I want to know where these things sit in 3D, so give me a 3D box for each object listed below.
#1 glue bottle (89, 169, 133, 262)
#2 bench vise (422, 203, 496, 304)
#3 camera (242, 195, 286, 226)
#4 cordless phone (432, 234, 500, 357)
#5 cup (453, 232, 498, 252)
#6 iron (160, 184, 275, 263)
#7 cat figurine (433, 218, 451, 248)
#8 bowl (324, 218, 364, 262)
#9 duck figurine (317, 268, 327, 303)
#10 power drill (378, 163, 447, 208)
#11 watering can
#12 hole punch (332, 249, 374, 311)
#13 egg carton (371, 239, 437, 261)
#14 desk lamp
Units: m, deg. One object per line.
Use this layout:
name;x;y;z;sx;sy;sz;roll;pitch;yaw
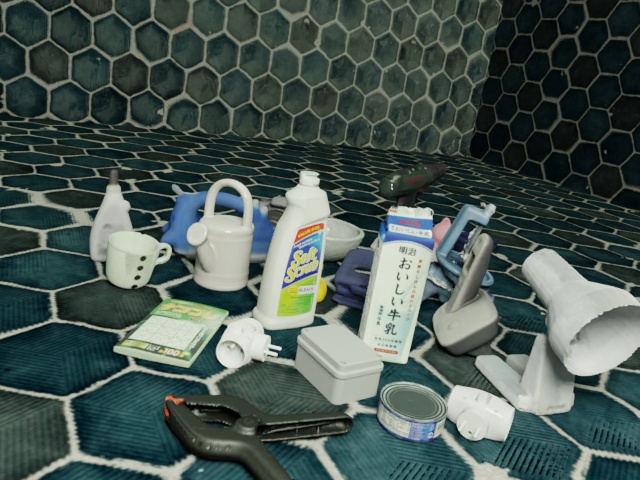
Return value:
glue bottle;-0.383;-0.046;1.060;0.078;0.173;0.037;0;19;-27
bench vise;0.237;0.028;1.070;0.207;0.220;0.121;9;17;-1
camera;-0.118;-0.048;1.334;0.143;0.101;0.137;10;17;3
cordless phone;0.251;0.088;0.943;0.094;0.185;0.147;9;17;-1
cup;0.355;0.037;1.321;0.118;0.095;0.091;0;19;-28
iron;-0.192;-0.035;1.182;0.259;0.141;0.118;4;18;-16
cat figurine;0.273;-0.001;1.362;0.128;0.118;0.067;5;17;-14
bowl;0.012;0.005;1.278;0.167;0.075;0.167;9;17;-2
duck figurine;-0.022;0.059;1.065;0.078;0.086;0.104;4;18;-18
power drill;0.238;-0.101;1.511;0.230;0.208;0.075;-7;23;-43
watering can;-0.171;-0.012;1.028;0.101;0.194;0.173;9;17;1
hole punch;0.086;0.074;1.062;0.108;0.091;0.101;14;18;15
egg carton;0.190;0.036;1.280;0.107;0.069;0.149;-5;22;-40
desk lamp;0.323;0.132;0.788;0.118;0.213;0.202;3;18;-19
